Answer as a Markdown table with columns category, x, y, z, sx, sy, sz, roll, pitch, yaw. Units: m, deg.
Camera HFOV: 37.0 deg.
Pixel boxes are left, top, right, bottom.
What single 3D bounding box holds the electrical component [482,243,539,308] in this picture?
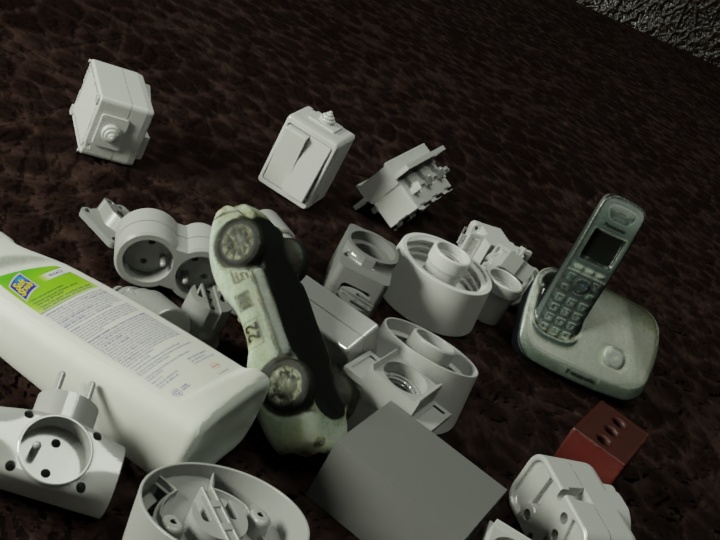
| category | x | y | z | sx | sy | sz | roll | pitch | yaw |
| --- | --- | --- | --- | --- | --- | --- | --- | --- | --- |
| electrical component | 0.159 | 0.008 | 1.127 | 0.055 | 0.066 | 0.048 | 36 | 4 | -20 |

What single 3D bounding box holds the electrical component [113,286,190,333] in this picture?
| category | x | y | z | sx | sy | sz | roll | pitch | yaw |
| --- | --- | --- | --- | --- | --- | --- | --- | --- | --- |
| electrical component | -0.157 | 0.033 | 0.783 | 0.040 | 0.040 | 0.078 | 0 | 24 | -45 |

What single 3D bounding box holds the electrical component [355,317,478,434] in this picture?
| category | x | y | z | sx | sy | sz | roll | pitch | yaw |
| --- | --- | --- | --- | --- | --- | --- | --- | --- | --- |
| electrical component | 0.047 | 0.085 | 0.893 | 0.099 | 0.064 | 0.099 | 28 | 12 | -7 |

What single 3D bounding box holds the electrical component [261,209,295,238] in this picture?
| category | x | y | z | sx | sy | sz | roll | pitch | yaw |
| --- | --- | --- | --- | --- | --- | --- | --- | --- | --- |
| electrical component | -0.075 | -0.020 | 0.961 | 0.040 | 0.040 | 0.078 | 1 | 38 | -44 |

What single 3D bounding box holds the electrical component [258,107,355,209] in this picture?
| category | x | y | z | sx | sy | sz | roll | pitch | yaw |
| --- | --- | --- | --- | --- | --- | --- | --- | --- | --- |
| electrical component | -0.053 | -0.119 | 1.097 | 0.062 | 0.096 | 0.061 | 33 | 26 | 7 |

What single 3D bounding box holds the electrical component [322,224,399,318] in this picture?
| category | x | y | z | sx | sy | sz | roll | pitch | yaw |
| --- | --- | --- | --- | --- | --- | --- | --- | --- | --- |
| electrical component | 0.000 | 0.000 | 0.982 | 0.050 | 0.055 | 0.089 | 26 | 26 | -6 |

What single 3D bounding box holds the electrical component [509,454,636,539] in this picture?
| category | x | y | z | sx | sy | sz | roll | pitch | yaw |
| --- | --- | --- | --- | --- | --- | --- | --- | --- | --- |
| electrical component | 0.162 | 0.188 | 0.806 | 0.059 | 0.053 | 0.095 | 15 | 29 | -27 |

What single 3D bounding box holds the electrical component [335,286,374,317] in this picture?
| category | x | y | z | sx | sy | sz | roll | pitch | yaw |
| --- | --- | --- | --- | --- | --- | --- | --- | --- | --- |
| electrical component | -0.014 | 0.042 | 0.901 | 0.040 | 0.046 | 0.040 | 24 | 25 | -12 |

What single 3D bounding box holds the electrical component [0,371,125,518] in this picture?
| category | x | y | z | sx | sy | sz | roll | pitch | yaw |
| --- | --- | --- | --- | --- | --- | --- | --- | --- | --- |
| electrical component | -0.176 | 0.096 | 0.626 | 0.077 | 0.044 | 0.079 | 22 | 53 | -15 |

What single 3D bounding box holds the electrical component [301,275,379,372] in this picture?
| category | x | y | z | sx | sy | sz | roll | pitch | yaw |
| --- | --- | --- | --- | --- | --- | --- | --- | --- | --- |
| electrical component | -0.041 | 0.057 | 0.844 | 0.083 | 0.047 | 0.076 | 34 | 52 | 26 |

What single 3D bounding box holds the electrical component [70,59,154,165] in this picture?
| category | x | y | z | sx | sy | sz | roll | pitch | yaw |
| --- | --- | --- | --- | --- | --- | --- | --- | --- | --- |
| electrical component | -0.228 | -0.143 | 1.003 | 0.061 | 0.061 | 0.096 | 14 | 30 | -29 |

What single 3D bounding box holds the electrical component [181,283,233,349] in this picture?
| category | x | y | z | sx | sy | sz | roll | pitch | yaw |
| --- | --- | --- | --- | --- | --- | --- | --- | --- | --- |
| electrical component | -0.119 | 0.038 | 0.803 | 0.040 | 0.046 | 0.040 | 23 | 26 | -12 |

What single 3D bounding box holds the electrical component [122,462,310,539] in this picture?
| category | x | y | z | sx | sy | sz | roll | pitch | yaw |
| --- | --- | --- | --- | --- | --- | --- | --- | --- | --- |
| electrical component | -0.084 | 0.151 | 0.615 | 0.099 | 0.064 | 0.099 | 23 | 26 | -12 |

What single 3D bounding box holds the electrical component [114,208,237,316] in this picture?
| category | x | y | z | sx | sy | sz | roll | pitch | yaw |
| --- | --- | --- | --- | --- | --- | --- | --- | --- | --- |
| electrical component | -0.132 | -0.014 | 0.879 | 0.138 | 0.052 | 0.073 | 18 | 28 | -21 |

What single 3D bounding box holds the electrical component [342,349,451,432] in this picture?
| category | x | y | z | sx | sy | sz | roll | pitch | yaw |
| --- | --- | --- | --- | --- | --- | --- | --- | --- | --- |
| electrical component | 0.022 | 0.102 | 0.811 | 0.081 | 0.063 | 0.042 | 37 | 28 | 17 |

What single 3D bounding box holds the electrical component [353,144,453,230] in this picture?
| category | x | y | z | sx | sy | sz | roll | pitch | yaw |
| --- | --- | --- | --- | --- | --- | --- | --- | --- | --- |
| electrical component | 0.053 | -0.092 | 1.191 | 0.063 | 0.079 | 0.121 | 54 | 28 | 0 |

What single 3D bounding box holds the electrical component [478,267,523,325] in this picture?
| category | x | y | z | sx | sy | sz | roll | pitch | yaw |
| --- | --- | --- | --- | --- | --- | --- | --- | --- | --- |
| electrical component | 0.135 | 0.027 | 1.080 | 0.040 | 0.046 | 0.040 | 23 | 27 | -12 |

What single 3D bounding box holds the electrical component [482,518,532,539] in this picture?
| category | x | y | z | sx | sy | sz | roll | pitch | yaw |
| --- | --- | --- | --- | --- | --- | --- | --- | --- | --- |
| electrical component | 0.087 | 0.204 | 0.691 | 0.042 | 0.063 | 0.081 | 30 | 26 | 5 |

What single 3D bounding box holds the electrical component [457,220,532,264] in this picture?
| category | x | y | z | sx | sy | sz | roll | pitch | yaw |
| --- | --- | --- | --- | --- | --- | --- | --- | --- | --- |
| electrical component | 0.141 | -0.020 | 1.177 | 0.081 | 0.042 | 0.063 | 17 | 27 | -25 |

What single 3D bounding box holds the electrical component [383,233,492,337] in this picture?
| category | x | y | z | sx | sy | sz | roll | pitch | yaw |
| --- | --- | --- | --- | --- | --- | --- | --- | --- | --- |
| electrical component | 0.076 | 0.007 | 1.041 | 0.108 | 0.060 | 0.108 | 23 | 26 | -12 |
